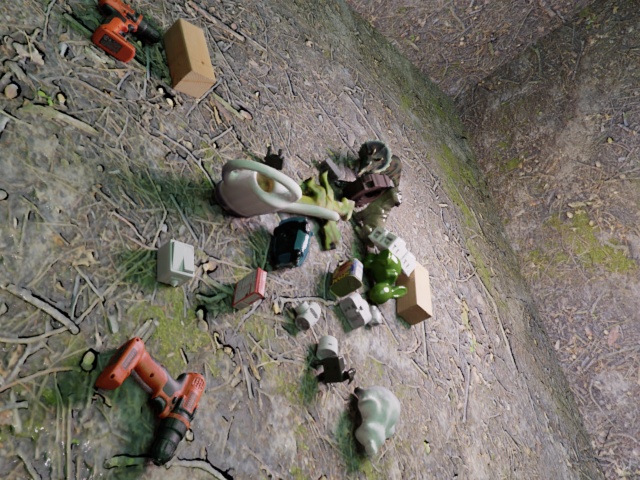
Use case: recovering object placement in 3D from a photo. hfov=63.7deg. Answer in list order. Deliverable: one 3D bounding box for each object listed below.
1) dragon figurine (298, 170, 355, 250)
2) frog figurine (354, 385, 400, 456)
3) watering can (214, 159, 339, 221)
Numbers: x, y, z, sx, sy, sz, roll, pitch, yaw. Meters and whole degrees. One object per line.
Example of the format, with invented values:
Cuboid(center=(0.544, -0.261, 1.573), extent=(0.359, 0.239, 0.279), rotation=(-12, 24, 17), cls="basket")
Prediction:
Cuboid(center=(0.005, -0.082, 1.634), extent=(0.242, 0.121, 0.416), rotation=(63, 33, -5), cls="dragon figurine")
Cuboid(center=(0.145, 0.460, 1.321), extent=(0.162, 0.122, 0.135), rotation=(-76, 145, -64), cls="frog figurine")
Cuboid(center=(-0.129, -0.109, 1.368), extent=(0.344, 0.223, 0.106), rotation=(31, 59, -37), cls="watering can")
